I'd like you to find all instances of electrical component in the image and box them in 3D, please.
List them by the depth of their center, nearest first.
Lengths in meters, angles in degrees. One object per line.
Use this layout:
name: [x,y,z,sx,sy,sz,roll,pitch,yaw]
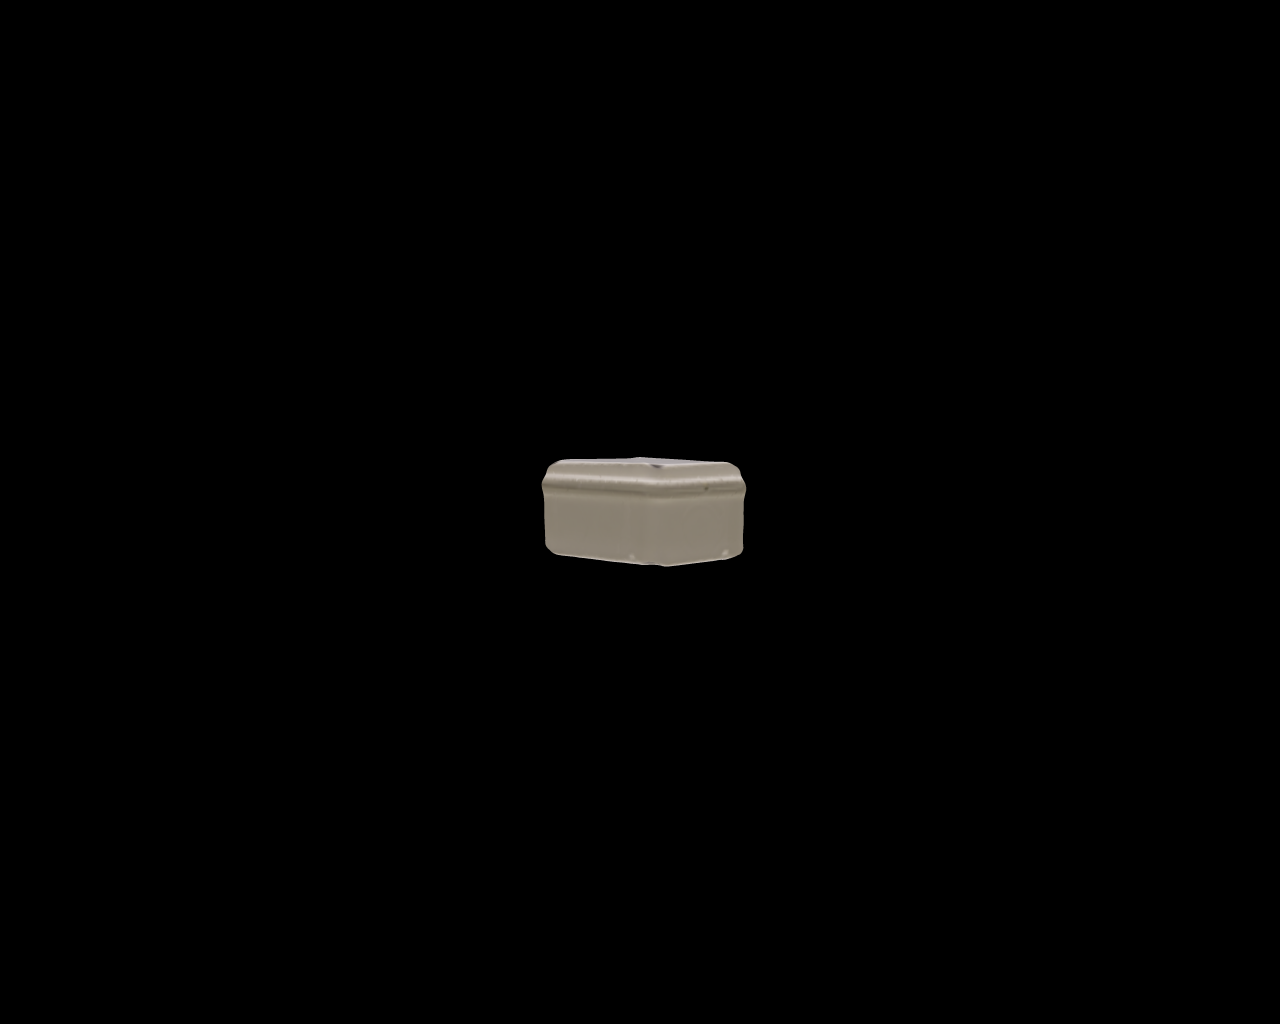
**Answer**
electrical component: [0.001,-0.003,0.650,0.078,0.057,0.113,-4,6,-39]
